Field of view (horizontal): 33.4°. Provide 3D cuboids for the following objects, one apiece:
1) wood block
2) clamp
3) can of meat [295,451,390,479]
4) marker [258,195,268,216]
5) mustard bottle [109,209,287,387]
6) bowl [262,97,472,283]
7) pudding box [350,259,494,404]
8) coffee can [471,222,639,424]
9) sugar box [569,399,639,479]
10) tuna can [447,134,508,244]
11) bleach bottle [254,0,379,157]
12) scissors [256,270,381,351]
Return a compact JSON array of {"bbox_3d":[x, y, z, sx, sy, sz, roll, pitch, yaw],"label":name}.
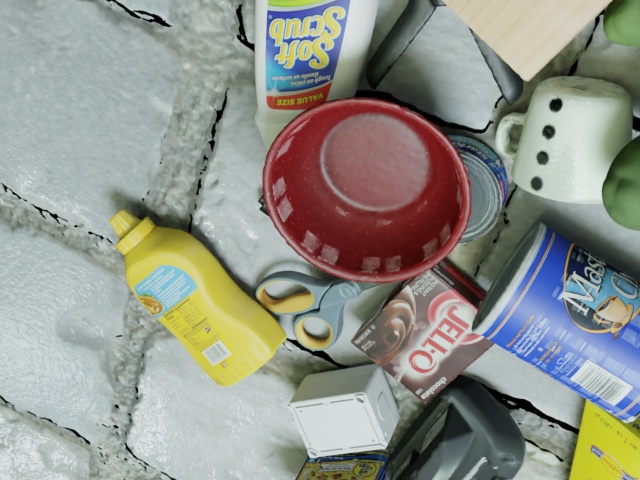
[{"bbox_3d":[0.178,-0.213,0.687,0.090,0.090,0.206,43,114,-5],"label":"wood block"},{"bbox_3d":[0.107,-0.179,0.789,0.120,0.039,0.172,13,120,2],"label":"clamp"},{"bbox_3d":[0.021,0.248,1.032,0.102,0.083,0.057,-1,117,22],"label":"can of meat"},{"bbox_3d":[-0.006,0.001,0.945,0.121,0.020,0.020,40,124,-3],"label":"marker"},{"bbox_3d":[-0.124,0.047,0.994,0.191,0.058,0.096,47,136,-8],"label":"mustard bottle"},{"bbox_3d":[0.039,-0.047,0.828,0.162,0.055,0.162,7,124,10],"label":"bowl"},{"bbox_3d":[0.096,0.077,0.934,0.090,0.039,0.114,40,125,-4],"label":"pudding box"},{"bbox_3d":[0.206,0.065,0.843,0.140,0.102,0.103,31,124,3],"label":"coffee can"},{"bbox_3d":[0.258,0.224,0.919,0.093,0.048,0.176,42,135,49],"label":"sugar box"},{"bbox_3d":[0.108,-0.042,0.866,0.086,0.033,0.086,10,121,17],"label":"tuna can"},{"bbox_3d":[0.000,-0.152,0.834,0.103,0.068,0.251,11,124,12],"label":"bleach bottle"},{"bbox_3d":[0.029,0.058,0.942,0.202,0.016,0.096,-4,124,38],"label":"scissors"}]
